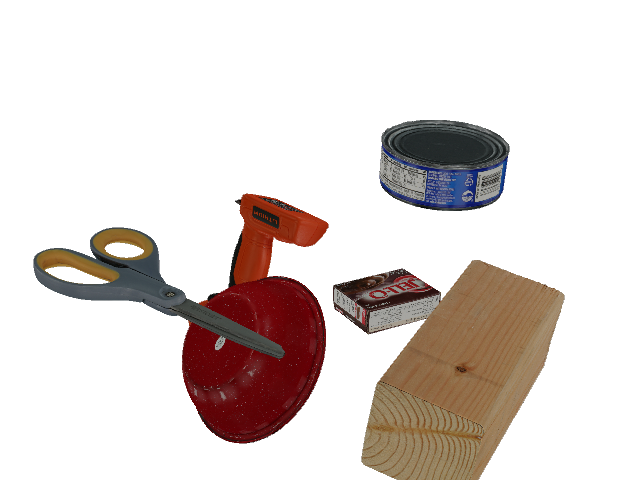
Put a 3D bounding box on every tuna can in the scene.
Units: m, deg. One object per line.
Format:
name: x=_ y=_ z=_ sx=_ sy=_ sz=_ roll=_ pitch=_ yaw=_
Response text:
tuna can: x=0.083 y=-0.051 z=0.720 sx=0.086 sy=0.034 sz=0.086 roll=2 pitch=26 yaw=-1

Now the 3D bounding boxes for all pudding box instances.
pudding box: x=0.085 y=0.077 z=1.377 sx=0.113 sy=0.039 sz=0.090 roll=-15 pitch=25 yaw=-25

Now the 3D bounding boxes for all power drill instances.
power drill: x=-0.057 y=0.055 z=1.164 sx=0.185 sy=0.188 sz=0.057 roll=27 pitch=11 yaw=39

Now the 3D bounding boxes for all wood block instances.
wood block: x=0.123 y=0.111 z=0.892 sx=0.091 sy=0.090 sz=0.205 roll=22 pitch=35 yaw=20

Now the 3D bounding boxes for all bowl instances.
bowl: x=-0.074 y=0.099 z=0.969 sx=0.162 sy=0.162 sz=0.055 roll=0 pitch=-22 yaw=41

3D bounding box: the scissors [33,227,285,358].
scissors: x=-0.101 y=0.030 z=0.738 sx=0.202 sy=0.016 sz=0.096 roll=13 pitch=31 yaw=16
